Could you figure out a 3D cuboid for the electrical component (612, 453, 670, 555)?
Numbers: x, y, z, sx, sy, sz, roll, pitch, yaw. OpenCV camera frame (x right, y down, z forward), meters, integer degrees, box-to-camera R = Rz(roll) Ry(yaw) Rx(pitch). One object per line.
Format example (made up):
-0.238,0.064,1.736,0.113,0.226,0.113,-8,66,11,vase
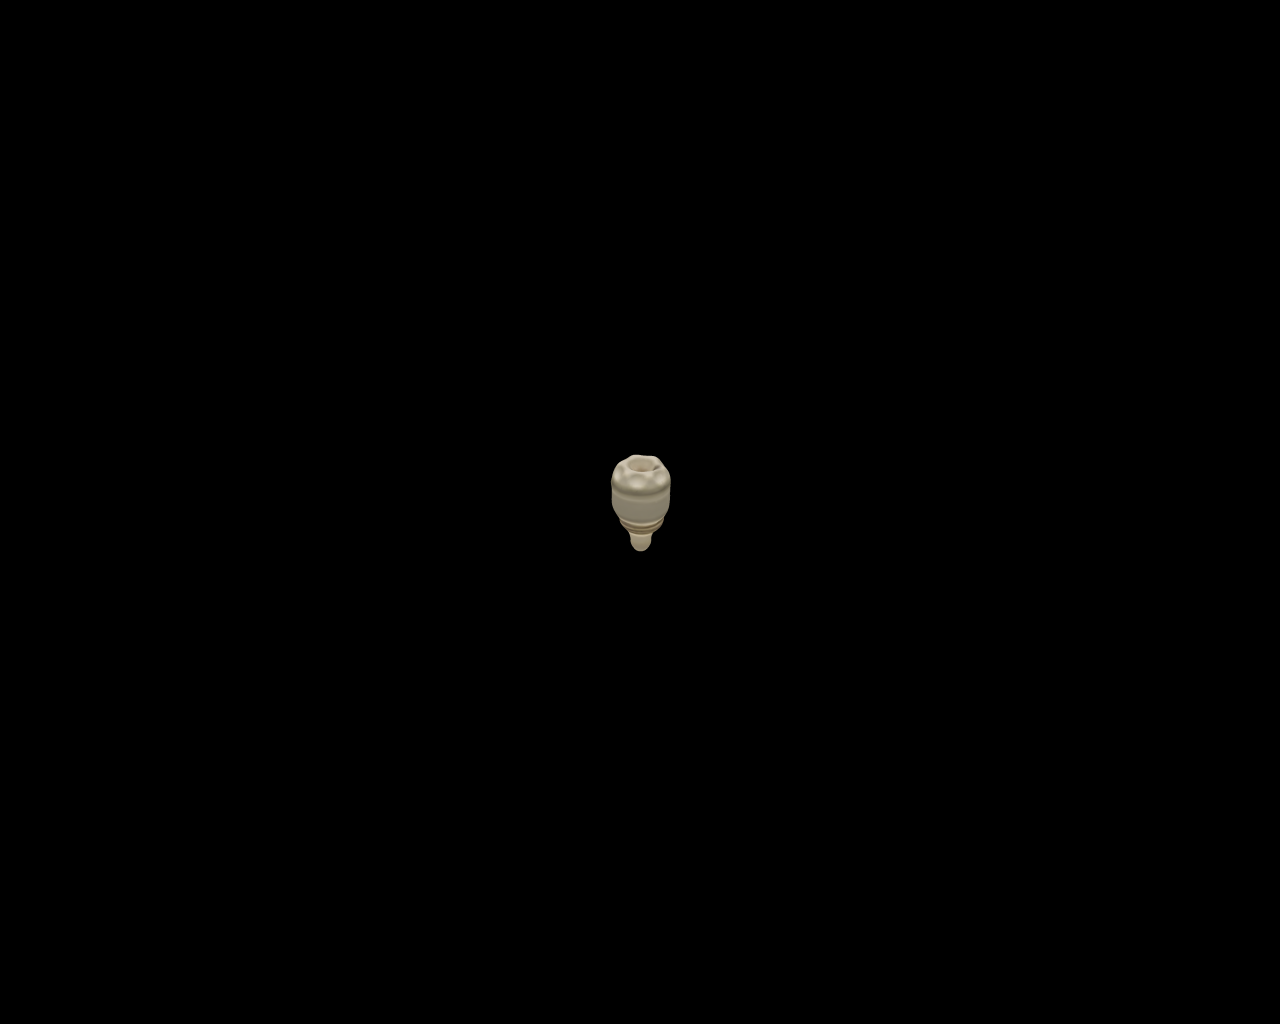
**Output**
0.001,-0.003,0.650,0.035,0.061,0.035,0,31,0,electrical component
